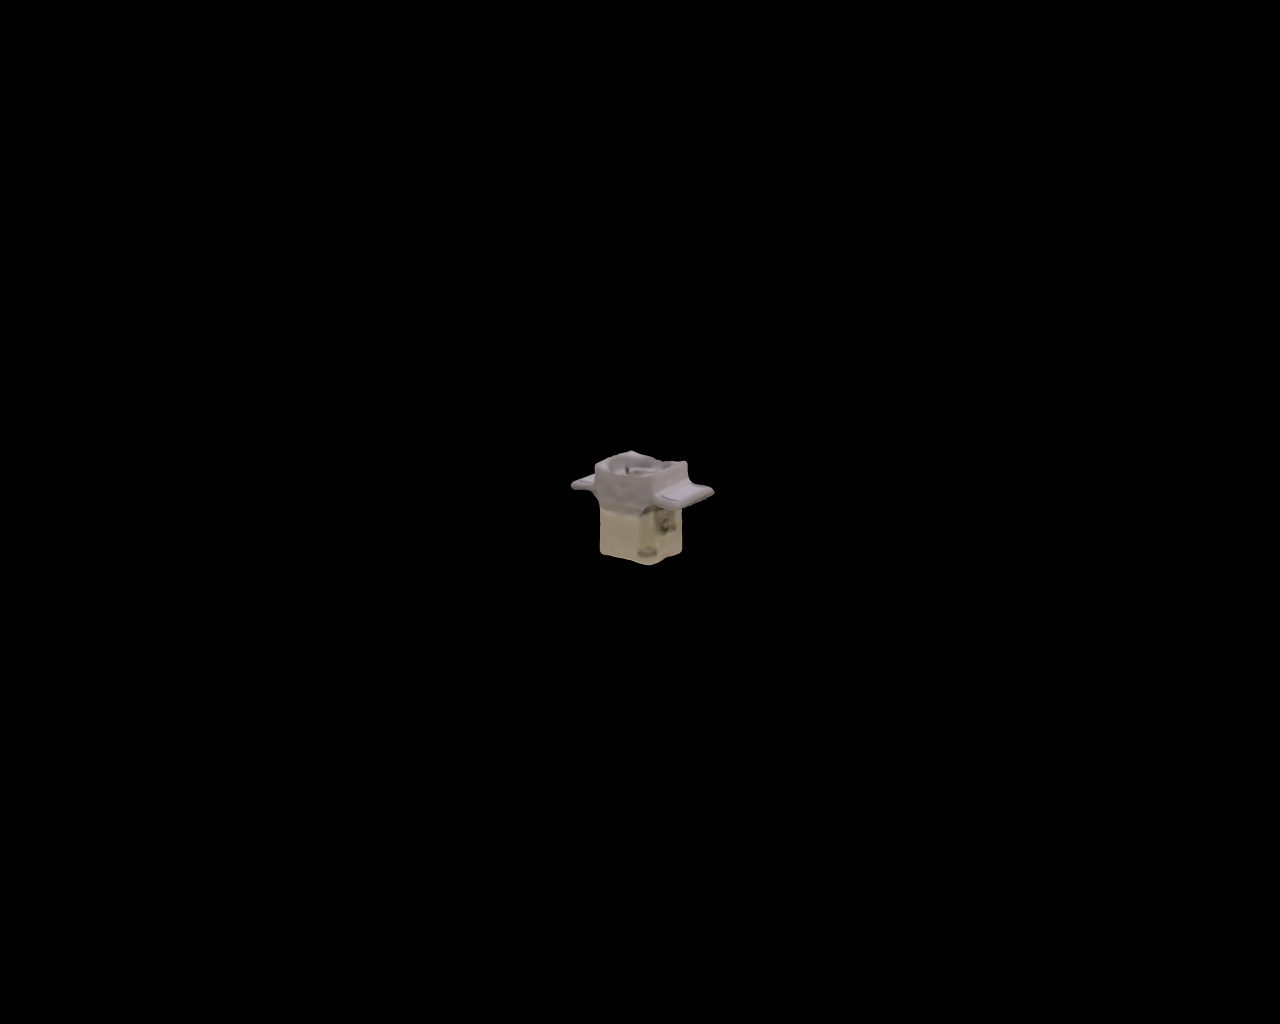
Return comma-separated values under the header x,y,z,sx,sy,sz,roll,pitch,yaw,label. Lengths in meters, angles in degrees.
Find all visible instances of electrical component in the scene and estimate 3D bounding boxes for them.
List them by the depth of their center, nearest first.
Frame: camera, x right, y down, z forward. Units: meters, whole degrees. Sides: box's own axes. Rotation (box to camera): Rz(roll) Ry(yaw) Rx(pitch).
x,y,z,sx,sy,sz,roll,pitch,yaw,label
0.001,-0.003,0.650,0.081,0.063,0.042,14,22,36,electrical component
